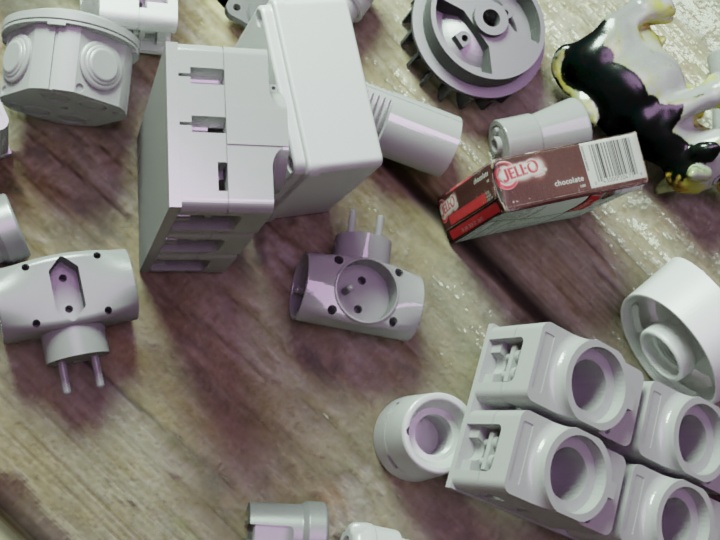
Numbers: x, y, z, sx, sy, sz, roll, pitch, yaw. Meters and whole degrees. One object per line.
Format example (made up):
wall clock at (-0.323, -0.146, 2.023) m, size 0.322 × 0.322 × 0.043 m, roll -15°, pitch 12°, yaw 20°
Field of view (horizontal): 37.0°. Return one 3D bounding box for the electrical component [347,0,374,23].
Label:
electrical component at (-0.015, -0.181, 0.727) m, size 0.040 × 0.040 × 0.078 m, roll 34°, pitch 70°, yaw -8°

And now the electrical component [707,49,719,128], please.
electrical component at (0.286, -0.132, 0.815) m, size 0.044 × 0.044 × 0.065 m, roll 7°, pitch 80°, yaw -17°

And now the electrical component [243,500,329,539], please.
electrical component at (-0.045, 0.157, 0.640) m, size 0.046 × 0.040 × 0.040 m, roll 6°, pitch 76°, yaw -11°

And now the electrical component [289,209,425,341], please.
electrical component at (0.000, 0.000, 0.687) m, size 0.077 × 0.044 × 0.079 m, roll 12°, pitch 74°, yaw -16°

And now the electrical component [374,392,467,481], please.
electrical component at (0.042, 0.104, 0.675) m, size 0.055 × 0.047 × 0.055 m, roll 4°, pitch 76°, yaw -17°

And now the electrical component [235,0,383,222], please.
electrical component at (-0.039, -0.096, 0.663) m, size 0.056 × 0.109 × 0.108 m, roll -9°, pitch 80°, yaw -23°

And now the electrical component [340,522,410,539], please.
electrical component at (0.019, 0.176, 0.658) m, size 0.061 × 0.035 × 0.035 m, roll 16°, pitch 73°, yaw -17°

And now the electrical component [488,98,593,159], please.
electrical component at (0.123, -0.093, 0.752) m, size 0.065 × 0.044 × 0.044 m, roll -13°, pitch 82°, yaw -15°

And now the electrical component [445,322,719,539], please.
electrical component at (0.155, 0.116, 0.676) m, size 0.186 × 0.060 × 0.105 m, roll 27°, pitch 70°, yaw -28°

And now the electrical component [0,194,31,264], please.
electrical component at (-0.220, -0.018, 0.622) m, size 0.046 × 0.040 × 0.040 m, roll -23°, pitch 85°, yaw -16°

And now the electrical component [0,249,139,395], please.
electrical component at (-0.168, 0.032, 0.625) m, size 0.077 × 0.043 × 0.079 m, roll -11°, pitch 81°, yaw -20°

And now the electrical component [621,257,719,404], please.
electrical component at (0.226, 0.042, 0.726) m, size 0.064 × 0.099 × 0.099 m, roll -31°, pitch 88°, yaw -16°

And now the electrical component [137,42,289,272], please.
electrical component at (-0.088, -0.057, 0.615) m, size 0.062 × 0.150 × 0.089 m, roll 0°, pitch 77°, yaw -17°

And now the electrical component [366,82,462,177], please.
electrical component at (0.022, -0.096, 0.718) m, size 0.081 × 0.043 × 0.043 m, roll 19°, pitch 72°, yaw -13°

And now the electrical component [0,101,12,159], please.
electrical component at (-0.305, -0.089, 0.599) m, size 0.186 × 0.060 × 0.105 m, roll -24°, pitch 86°, yaw -22°

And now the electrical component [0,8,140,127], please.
electrical component at (-0.173, -0.120, 0.640) m, size 0.080 × 0.080 × 0.051 m, roll 7°, pitch 81°, yaw -17°

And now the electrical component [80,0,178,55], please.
electrical component at (-0.147, -0.188, 0.680) m, size 0.056 × 0.050 × 0.089 m, roll 2°, pitch 77°, yaw -18°
